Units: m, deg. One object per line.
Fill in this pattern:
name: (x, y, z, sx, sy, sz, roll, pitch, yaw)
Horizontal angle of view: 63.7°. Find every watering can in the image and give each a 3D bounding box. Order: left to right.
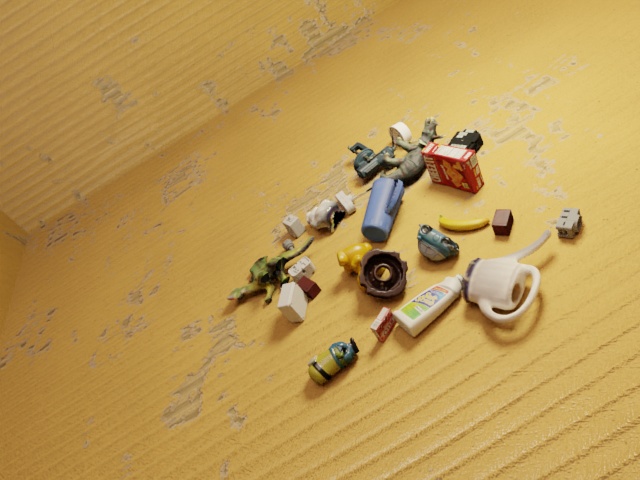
watering can: (0.565, 0.099, 1.570, 0.225, 0.102, 0.354, 7, 53, 40)

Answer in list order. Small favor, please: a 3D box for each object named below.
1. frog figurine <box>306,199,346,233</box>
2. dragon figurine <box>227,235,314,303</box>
frog figurine: (0.007, -0.109, 2.172, 0.160, 0.121, 0.139, 16, 78, 31)
dragon figurine: (-0.210, 0.111, 2.102, 0.415, 0.120, 0.244, -45, 32, -17)
